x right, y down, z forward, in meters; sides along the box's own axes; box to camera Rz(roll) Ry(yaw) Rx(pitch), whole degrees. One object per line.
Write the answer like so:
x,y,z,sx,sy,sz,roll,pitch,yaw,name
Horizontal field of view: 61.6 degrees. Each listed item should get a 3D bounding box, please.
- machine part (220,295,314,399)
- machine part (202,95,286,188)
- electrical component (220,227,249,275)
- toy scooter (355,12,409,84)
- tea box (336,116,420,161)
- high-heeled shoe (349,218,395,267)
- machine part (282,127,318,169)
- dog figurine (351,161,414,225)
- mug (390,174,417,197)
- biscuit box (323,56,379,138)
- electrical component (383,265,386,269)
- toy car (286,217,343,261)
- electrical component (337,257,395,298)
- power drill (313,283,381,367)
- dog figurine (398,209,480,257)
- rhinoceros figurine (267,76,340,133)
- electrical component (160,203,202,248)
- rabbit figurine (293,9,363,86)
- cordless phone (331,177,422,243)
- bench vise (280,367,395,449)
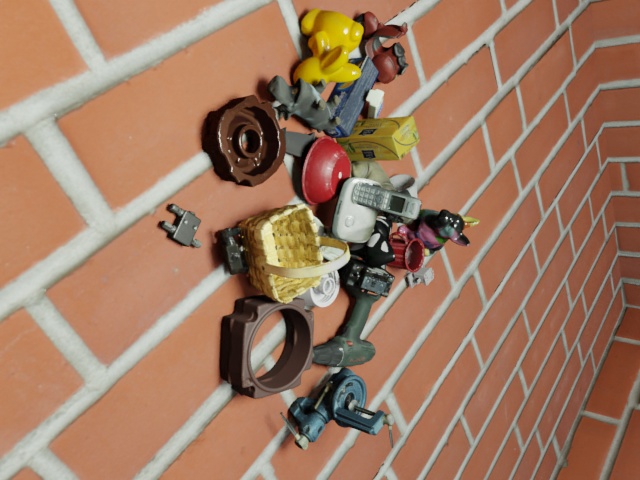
-0.106,0.220,1.135,0.201,0.087,0.201,-1,95,-46,machine part
-0.146,-0.193,1.061,0.179,0.056,0.179,-9,102,-47,machine part
-0.168,0.020,1.060,0.045,0.078,0.102,-15,101,-19,electrical component
0.165,-0.464,1.296,0.075,0.135,0.183,-50,129,-32,toy scooter
0.136,-0.238,1.269,0.098,0.170,0.068,-46,127,-35,tea box
0.167,-0.004,1.338,0.249,0.145,0.086,-37,119,-47,high-heeled shoe
-0.045,-0.204,1.179,0.138,0.039,0.084,12,91,-48,machine part
0.155,-0.126,1.289,0.121,0.191,0.172,-7,98,-46,dog figurine
0.219,-0.104,1.441,0.109,0.081,0.107,-52,137,-35,mug
0.067,-0.335,1.264,0.062,0.059,0.202,43,64,-42,biscuit box
0.146,0.080,1.411,0.119,0.048,0.074,-6,100,-44,electrical component
-0.003,-0.004,1.235,0.201,0.056,0.073,29,74,-44,toy car
0.109,0.087,1.282,0.115,0.134,0.058,17,98,-14,electrical component
0.071,0.214,1.326,0.232,0.086,0.207,24,74,-47,power drill
0.335,-0.018,1.474,0.191,0.219,0.108,47,65,-38,dog figurine
-0.034,-0.290,1.133,0.190,0.112,0.073,21,65,-55,rhinoceros figurine
-0.250,-0.024,0.997,0.094,0.021,0.063,38,67,-42,electrical component
0.017,-0.389,1.158,0.173,0.163,0.121,-54,144,-4,rabbit figurine
0.126,-0.054,1.197,0.088,0.184,0.146,-12,118,-68,cordless phone
0.052,0.390,1.210,0.223,0.241,0.128,-34,118,-40,bench vise
